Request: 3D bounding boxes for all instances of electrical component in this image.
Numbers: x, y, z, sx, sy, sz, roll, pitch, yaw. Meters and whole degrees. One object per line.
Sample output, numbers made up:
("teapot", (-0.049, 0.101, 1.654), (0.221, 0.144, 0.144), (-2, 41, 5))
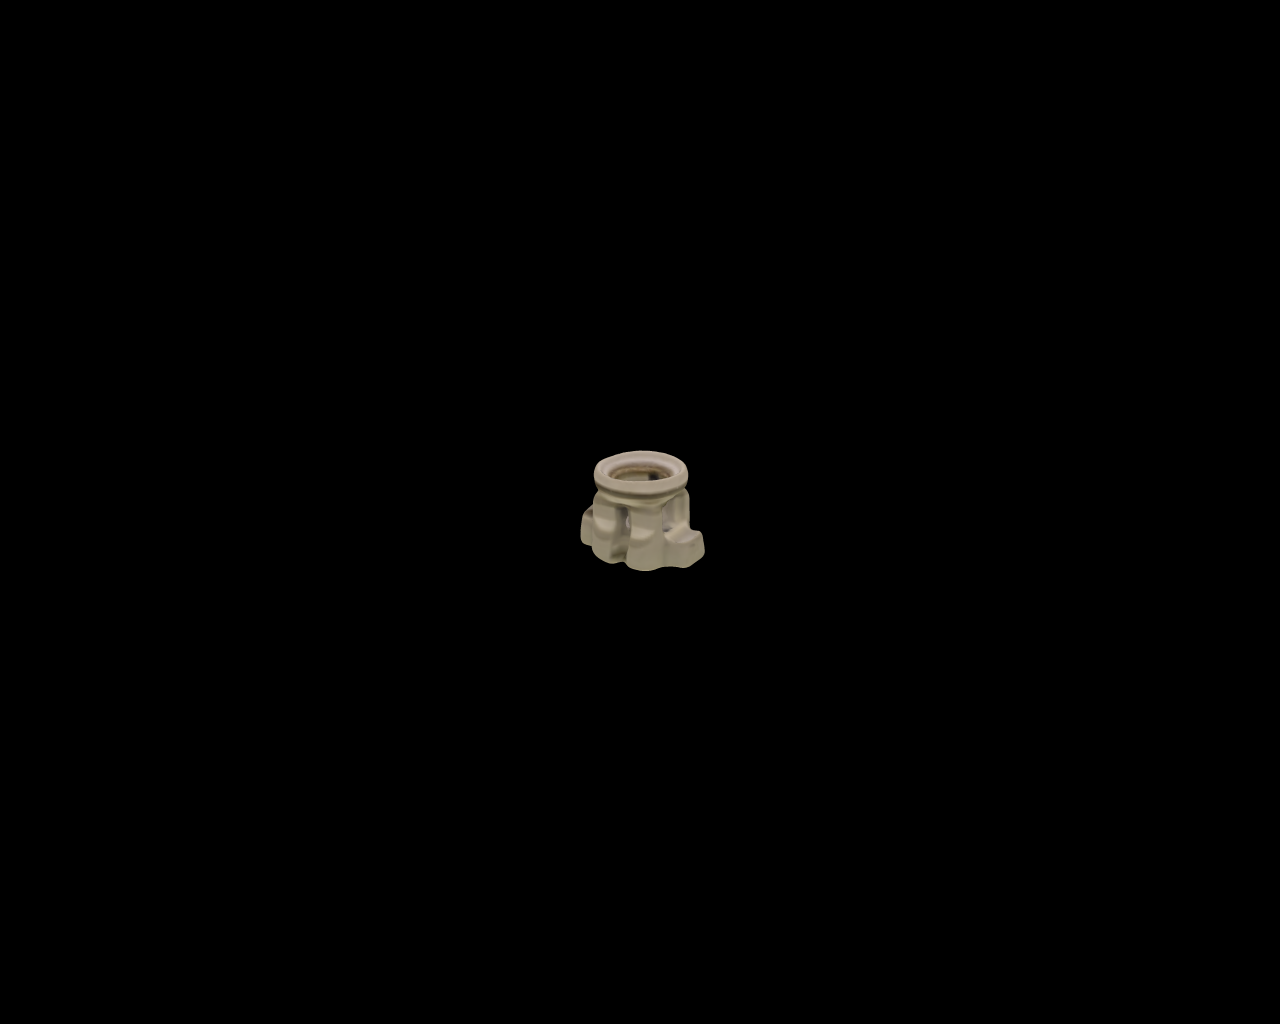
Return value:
("electrical component", (0.001, -0.003, 0.650), (0.078, 0.056, 0.058), (14, 27, 29))
